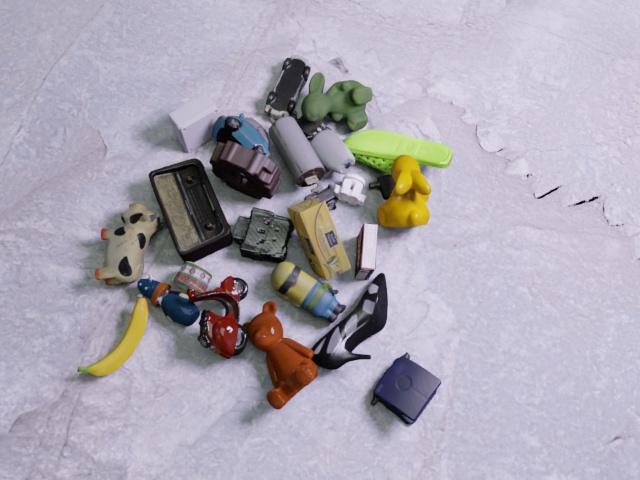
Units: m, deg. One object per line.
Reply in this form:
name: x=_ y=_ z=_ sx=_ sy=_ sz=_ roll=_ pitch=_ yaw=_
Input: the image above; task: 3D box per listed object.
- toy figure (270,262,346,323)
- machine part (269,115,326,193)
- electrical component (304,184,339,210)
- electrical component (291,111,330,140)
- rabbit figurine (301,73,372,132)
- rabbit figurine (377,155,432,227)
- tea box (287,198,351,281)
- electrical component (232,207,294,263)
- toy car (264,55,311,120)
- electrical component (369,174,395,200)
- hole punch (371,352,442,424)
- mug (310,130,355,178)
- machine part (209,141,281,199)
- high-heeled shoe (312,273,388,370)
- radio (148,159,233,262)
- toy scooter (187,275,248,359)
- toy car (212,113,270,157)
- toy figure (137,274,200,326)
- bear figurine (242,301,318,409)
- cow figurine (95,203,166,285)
toy figure: x=-0.028 y=0.114 z=1.207 sx=0.180 sy=0.089 sz=0.082 roll=35 pitch=66 yaw=11
machine part: x=-0.057 y=-0.214 z=1.301 sx=0.079 sy=0.079 sz=0.243 roll=-25 pitch=65 yaw=-13
electrical component: x=-0.016 y=-0.077 z=1.290 sx=0.119 sy=0.074 sz=0.048 roll=-29 pitch=75 yaw=-11
electrical component: x=-0.030 y=-0.295 z=1.383 sx=0.102 sy=0.045 sz=0.078 roll=43 pitch=74 yaw=11
rabbit figurine: x=0.025 y=-0.356 z=1.361 sx=0.170 sy=0.121 sz=0.159 roll=-17 pitch=57 yaw=-23
rabbit figurine: x=0.197 y=-0.116 z=1.258 sx=0.122 sy=0.162 sz=0.173 roll=-1 pitch=90 yaw=3
tea box: x=-0.002 y=-0.004 z=1.210 sx=0.068 sy=0.098 sz=0.169 roll=-25 pitch=106 yaw=-14
electrical component: x=-0.135 y=-0.010 z=1.263 sx=0.134 sy=0.058 sz=0.115 roll=12 pitch=67 yaw=0
toy car: x=-0.083 y=-0.400 z=1.415 sx=0.073 sy=0.056 sz=0.201 roll=22 pitch=71 yaw=-3
electrical component: x=0.173 y=-0.132 z=1.350 sx=0.094 sy=0.021 sz=0.063 roll=-13 pitch=71 yaw=-9
hole punch: x=0.187 y=0.318 z=1.150 sx=0.116 sy=0.092 sz=0.142 roll=37 pitch=75 yaw=13
mug: x=0.027 y=-0.201 z=1.325 sx=0.107 sy=0.080 sz=0.109 roll=44 pitch=105 yaw=31
machine part: x=-0.175 y=-0.159 z=1.259 sx=0.179 sy=0.179 sz=0.056 roll=24 pitch=73 yaw=5
high-heeled shoe: x=0.068 y=0.179 z=1.216 sx=0.145 sy=0.086 sz=0.249 roll=-1 pitch=49 yaw=25
radio: x=-0.302 y=-0.072 z=1.264 sx=0.131 sy=0.073 sz=0.229 roll=-22 pitch=73 yaw=-12
toy scooter: x=-0.225 y=0.160 z=1.156 sx=0.135 sy=0.075 sz=0.184 roll=13 pitch=64 yaw=-31
toy car: x=-0.179 y=-0.249 z=1.328 sx=0.162 sy=0.109 sz=0.103 roll=40 pitch=54 yaw=1
toy figure: x=-0.340 y=0.134 z=1.194 sx=0.155 sy=0.057 sz=0.064 roll=32 pitch=65 yaw=13
bear figurine: x=-0.093 y=0.235 z=1.139 sx=0.120 sy=0.132 sz=0.196 roll=-40 pitch=82 yaw=12
cow figurine: x=-0.427 y=0.004 z=1.222 sx=0.127 sy=0.085 sz=0.195 roll=0 pitch=67 yaw=2
